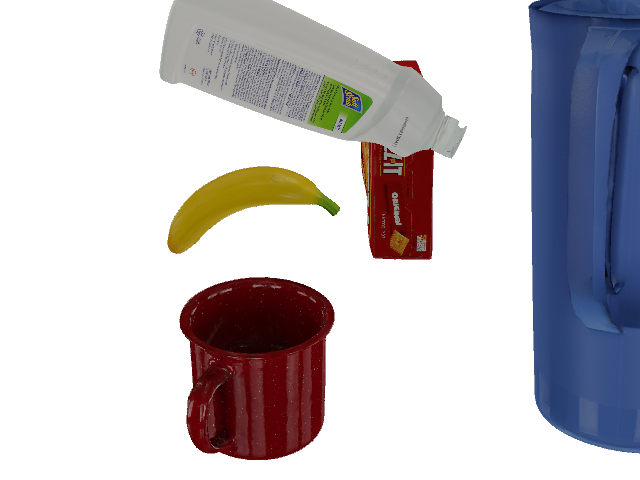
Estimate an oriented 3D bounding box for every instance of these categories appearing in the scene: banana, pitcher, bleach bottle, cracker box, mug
[{"bbox_3d":[-0.081,-0.033,1.034,0.198,0.069,0.037,-12,18,30],"label":"banana"},{"bbox_3d":[0.171,-0.010,0.574,0.149,0.243,0.145,-5,18,-14],"label":"pitcher"},{"bbox_3d":[-0.003,-0.127,0.872,0.251,0.068,0.103,25,-35,1],"label":"bleach bottle"},{"bbox_3d":[0.082,-0.095,1.178,0.072,0.164,0.213,-1,23,1],"label":"cracker box"},{"bbox_3d":[-0.043,0.085,0.647,0.093,0.081,0.117,12,30,22],"label":"mug"}]
